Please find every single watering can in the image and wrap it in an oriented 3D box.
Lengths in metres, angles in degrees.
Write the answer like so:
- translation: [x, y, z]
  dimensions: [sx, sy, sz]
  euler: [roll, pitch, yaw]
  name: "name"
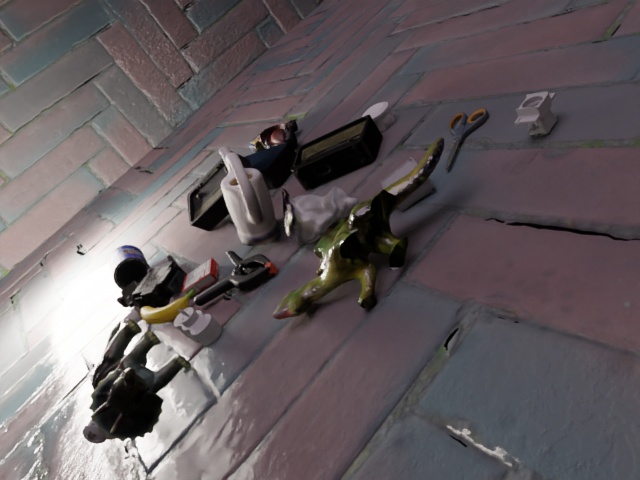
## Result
- translation: [-0.184, -0.115, 1.263]
  dimensions: [0.104, 0.221, 0.352]
  euler: [-20, 24, -9]
  name: "watering can"

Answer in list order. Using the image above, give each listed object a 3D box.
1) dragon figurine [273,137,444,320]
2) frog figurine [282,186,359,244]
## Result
- translation: [0.060, -0.015, 0.937]
  dimensions: [0.415, 0.121, 0.243]
  euler: [-53, 22, -15]
  name: "dragon figurine"
- translation: [0.003, -0.056, 1.108]
  dimensions: [0.159, 0.121, 0.139]
  euler: [-3, 16, -11]
  name: "frog figurine"
